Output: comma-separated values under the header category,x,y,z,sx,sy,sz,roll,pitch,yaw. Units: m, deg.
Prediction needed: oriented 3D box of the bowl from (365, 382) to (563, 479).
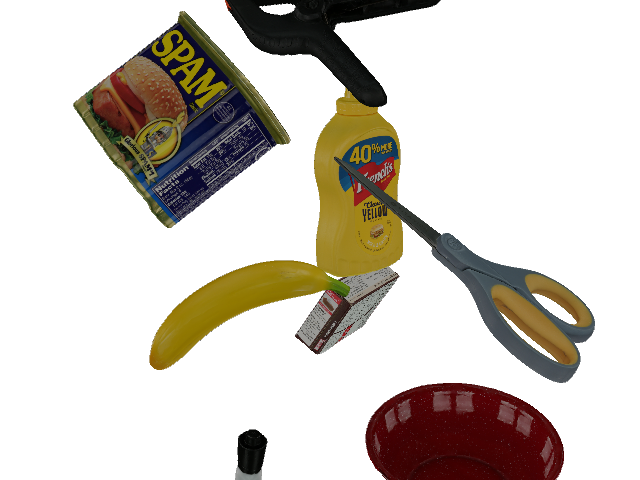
category,x,y,z,sx,sy,sz,roll,pitch,yaw
bowl,0.117,0.186,0.886,0.162,0.055,0.162,0,29,0

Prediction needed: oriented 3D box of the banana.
category,x,y,z,sx,sy,sz,roll,pitch,yaw
banana,-0.076,0.060,0.939,0.198,0.069,0.037,-21,28,13

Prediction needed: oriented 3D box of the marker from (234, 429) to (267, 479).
category,x,y,z,sx,sy,sz,roll,pitch,yaw
marker,-0.049,0.173,0.706,0.020,0.121,0.020,6,31,-4

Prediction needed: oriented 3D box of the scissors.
category,x,y,z,sx,sy,sz,roll,pitch,yaw
scissors,0.099,0.009,0.680,0.096,0.016,0.202,-10,50,-45

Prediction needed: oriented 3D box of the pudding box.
category,x,y,z,sx,sy,sz,roll,pitch,yaw
pudding box,0.032,0.075,1.233,0.039,0.090,0.113,42,34,14

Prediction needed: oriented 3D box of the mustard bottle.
category,x,y,z,sx,sy,sz,roll,pitch,yaw
mustard bottle,0.038,-0.065,1.057,0.096,0.192,0.058,-15,21,-35

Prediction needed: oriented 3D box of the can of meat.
category,x,y,z,sx,sy,sz,roll,pitch,yaw
can of meat,-0.080,-0.068,0.598,0.102,0.084,0.057,50,-2,39

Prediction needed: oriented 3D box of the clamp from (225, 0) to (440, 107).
category,x,y,z,sx,sy,sz,roll,pitch,yaw
clamp,0.007,-0.178,0.827,0.172,0.120,0.039,29,-27,20
